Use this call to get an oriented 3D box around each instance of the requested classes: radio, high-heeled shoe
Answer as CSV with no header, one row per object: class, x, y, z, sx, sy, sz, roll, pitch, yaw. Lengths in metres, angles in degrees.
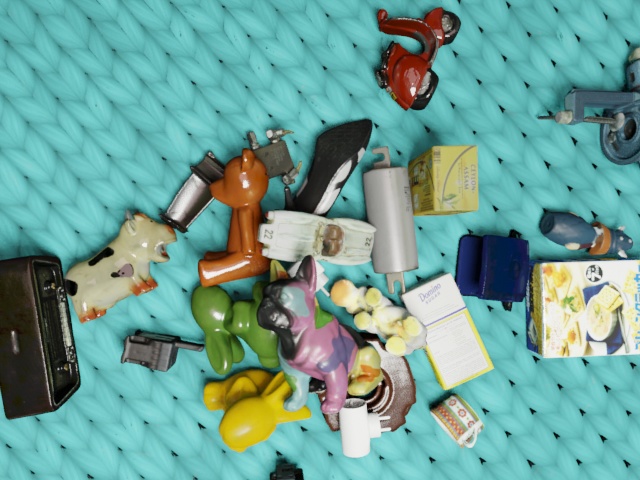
radio,-0.434,0.140,0.820,0.073,0.131,0.229,-8,90,-6
high-heeled shoe,0.016,-0.086,0.893,0.086,0.145,0.249,31,59,32

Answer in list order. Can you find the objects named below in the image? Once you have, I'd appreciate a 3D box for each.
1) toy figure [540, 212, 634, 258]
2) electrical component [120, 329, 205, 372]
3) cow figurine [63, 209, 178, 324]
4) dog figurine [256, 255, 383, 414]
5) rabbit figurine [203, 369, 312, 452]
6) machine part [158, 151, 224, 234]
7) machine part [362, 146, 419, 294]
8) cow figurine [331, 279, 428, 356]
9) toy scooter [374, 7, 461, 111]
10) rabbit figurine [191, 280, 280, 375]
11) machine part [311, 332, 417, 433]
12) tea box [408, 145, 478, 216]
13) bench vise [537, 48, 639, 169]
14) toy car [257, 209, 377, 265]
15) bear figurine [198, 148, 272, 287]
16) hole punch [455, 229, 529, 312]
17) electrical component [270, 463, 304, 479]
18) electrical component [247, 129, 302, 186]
toy figure,0.456,-0.009,0.916,0.154,0.058,0.064,15,96,-8
electrical component,-0.249,0.179,0.863,0.119,0.075,0.047,12,88,-6
cow figurine,-0.315,0.034,0.855,0.195,0.085,0.127,-30,94,1
dog figurine,-0.003,0.124,0.766,0.191,0.109,0.219,-18,98,-46
rabbit figurine,-0.097,0.266,0.822,0.162,0.173,0.122,-17,87,1
machine part,-0.199,-0.072,0.883,0.084,0.039,0.139,43,86,-8
machine part,0.117,-0.032,0.883,0.079,0.079,0.243,-6,90,-4
cow figurine,0.098,0.120,0.875,0.168,0.098,0.068,35,95,29
toy scooter,0.142,-0.310,0.887,0.135,0.075,0.183,22,85,-4
rabbit figurine,-0.129,0.130,0.866,0.170,0.121,0.159,13,95,15
machine part,0.074,0.243,0.891,0.179,0.056,0.179,0,91,-5
tea box,0.188,-0.087,0.841,0.068,0.169,0.098,-2,92,-4
bench vise,0.499,-0.220,0.887,0.241,0.129,0.223,0,92,-11
toy car,-0.002,-0.002,0.812,0.201,0.056,0.073,5,97,-34
bear figurine,-0.135,-0.038,0.835,0.132,0.120,0.195,-11,101,-3
hole punch,0.296,0.047,0.891,0.116,0.092,0.142,5,86,-7
electrical component,-0.051,0.431,0.853,0.058,0.115,0.134,-2,90,-8
electrical component,-0.073,-0.137,0.886,0.078,0.045,0.102,-13,91,-5
